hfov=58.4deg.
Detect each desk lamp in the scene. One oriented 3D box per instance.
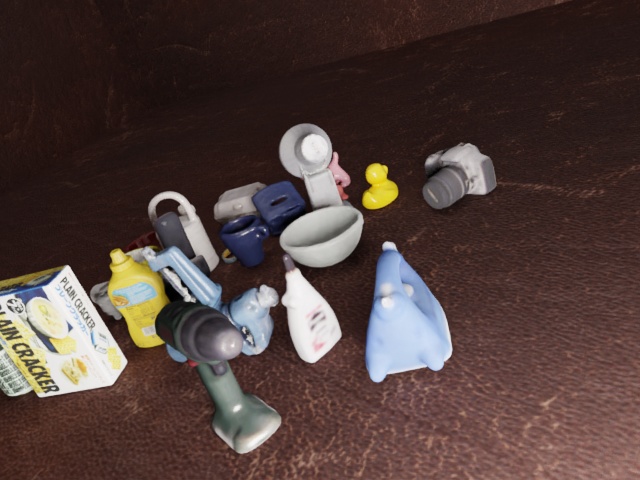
[{"bbox_3d":[-0.002,-0.141,1.241,0.118,0.214,0.202,-24,26,-7],"label":"desk lamp"}]

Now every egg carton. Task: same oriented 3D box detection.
[{"bbox_3d":[-0.194,-0.089,1.446,0.150,0.069,0.107,-15,26,12],"label":"egg carton"}]

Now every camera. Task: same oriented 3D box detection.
[{"bbox_3d":[0.259,-0.131,1.162,0.137,0.101,0.142,-34,29,-26],"label":"camera"}]

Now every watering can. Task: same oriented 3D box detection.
[{"bbox_3d":[-0.304,-0.019,1.244,0.101,0.194,0.172,-26,26,-11],"label":"watering can"}]

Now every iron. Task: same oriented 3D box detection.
[{"bbox_3d":[0.109,0.077,0.818,0.118,0.142,0.258,-14,26,12],"label":"iron"}]

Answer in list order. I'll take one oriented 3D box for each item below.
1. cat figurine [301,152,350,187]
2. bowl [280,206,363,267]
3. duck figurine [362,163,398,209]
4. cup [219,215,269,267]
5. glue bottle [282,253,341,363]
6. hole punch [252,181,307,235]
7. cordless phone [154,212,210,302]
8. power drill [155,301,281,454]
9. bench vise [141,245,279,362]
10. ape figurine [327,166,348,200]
[{"bbox_3d":[0.000,-0.170,1.408,0.128,0.118,0.067,-30,27,-18],"label":"cat figurine"},{"bbox_3d":[0.010,0.004,1.109,0.167,0.075,0.167,-16,26,8],"label":"bowl"},{"bbox_3d":[0.125,-0.125,1.265,0.077,0.086,0.105,2,33,38],"label":"duck figurine"},{"bbox_3d":[-0.142,0.007,1.190,0.117,0.095,0.092,-1,32,34],"label":"cup"},{"bbox_3d":[-0.023,0.094,0.844,0.037,0.173,0.078,7,37,43],"label":"glue bottle"},{"bbox_3d":[-0.089,-0.077,1.321,0.109,0.091,0.100,-27,26,-13],"label":"hole punch"},{"bbox_3d":[-0.303,0.047,1.125,0.148,0.185,0.093,-35,29,-27],"label":"cordless phone"},{"bbox_3d":[-0.130,0.167,0.737,0.076,0.209,0.228,-35,29,-27],"label":"power drill"},{"bbox_3d":[-0.178,0.086,0.918,0.207,0.220,0.121,-22,26,-3],"label":"bench vise"},{"bbox_3d":[0.017,-0.133,1.352,0.076,0.092,0.077,-19,26,4],"label":"ape figurine"}]
